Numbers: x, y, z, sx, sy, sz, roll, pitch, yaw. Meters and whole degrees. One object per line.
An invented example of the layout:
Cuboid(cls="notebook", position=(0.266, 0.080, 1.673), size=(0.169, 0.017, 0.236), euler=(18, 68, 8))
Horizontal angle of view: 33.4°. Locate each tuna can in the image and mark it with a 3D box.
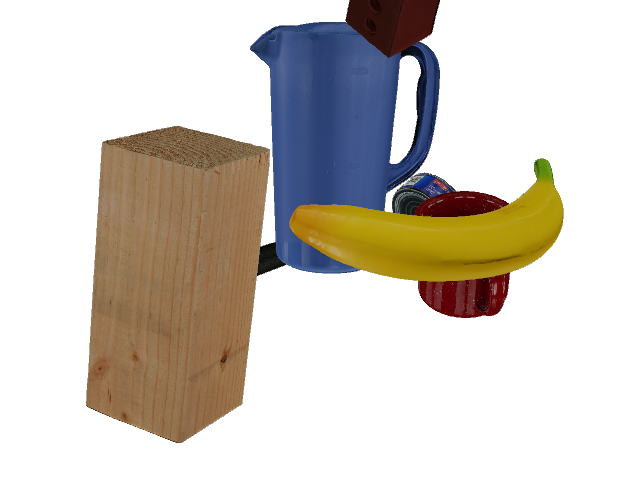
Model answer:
Cuboid(cls="tuna can", position=(0.124, -0.033, 1.227), size=(0.033, 0.086, 0.086), euler=(-39, 23, -32))

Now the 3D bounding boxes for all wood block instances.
Cuboid(cls="wood block", position=(-0.106, 0.029, 0.787), size=(0.090, 0.206, 0.090), euler=(16, 20, 25))

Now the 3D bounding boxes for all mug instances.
Cuboid(cls="mug", position=(0.132, 0.021, 0.938), size=(0.093, 0.081, 0.117), euler=(-12, 36, -16))

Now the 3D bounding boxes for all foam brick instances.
Cuboid(cls="foam brick", position=(0.059, -0.191, 0.822), size=(0.051, 0.053, 0.078), euler=(-35, -24, -27))

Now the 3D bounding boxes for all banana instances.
Cuboid(cls="banana", position=(0.078, -0.005, 0.626), size=(0.197, 0.037, 0.070), euler=(-11, 44, -32))

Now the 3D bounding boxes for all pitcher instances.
Cuboid(cls="pitcher", position=(0.022, -0.095, 1.070), size=(0.149, 0.243, 0.144), euler=(12, 18, 33))

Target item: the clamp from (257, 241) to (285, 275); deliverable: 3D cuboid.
Cuboid(cls="clamp", position=(-0.118, 0.026, 1.074), size=(0.165, 0.036, 0.209), euler=(20, 38, 17))
